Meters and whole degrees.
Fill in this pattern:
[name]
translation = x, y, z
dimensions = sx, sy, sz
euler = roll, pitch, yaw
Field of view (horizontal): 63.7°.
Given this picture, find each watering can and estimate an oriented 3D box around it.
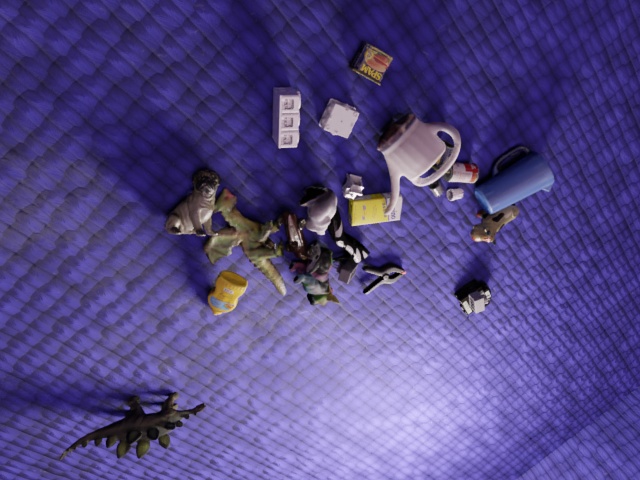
[watering can]
translation = 0.265, -0.244, 1.590
dimensions = 0.223, 0.106, 0.343
euler = 42, 115, -10

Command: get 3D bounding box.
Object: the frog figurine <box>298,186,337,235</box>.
[frog figurine]
translation = 0.005, -0.081, 1.602
dimensions = 0.122, 0.140, 0.156
euler = -19, 121, 3

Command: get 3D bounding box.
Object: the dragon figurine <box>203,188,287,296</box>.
[dragon figurine]
translation = -0.241, 0.025, 1.622
dimensions = 0.243, 0.125, 0.402
euler = -3, 119, 3
